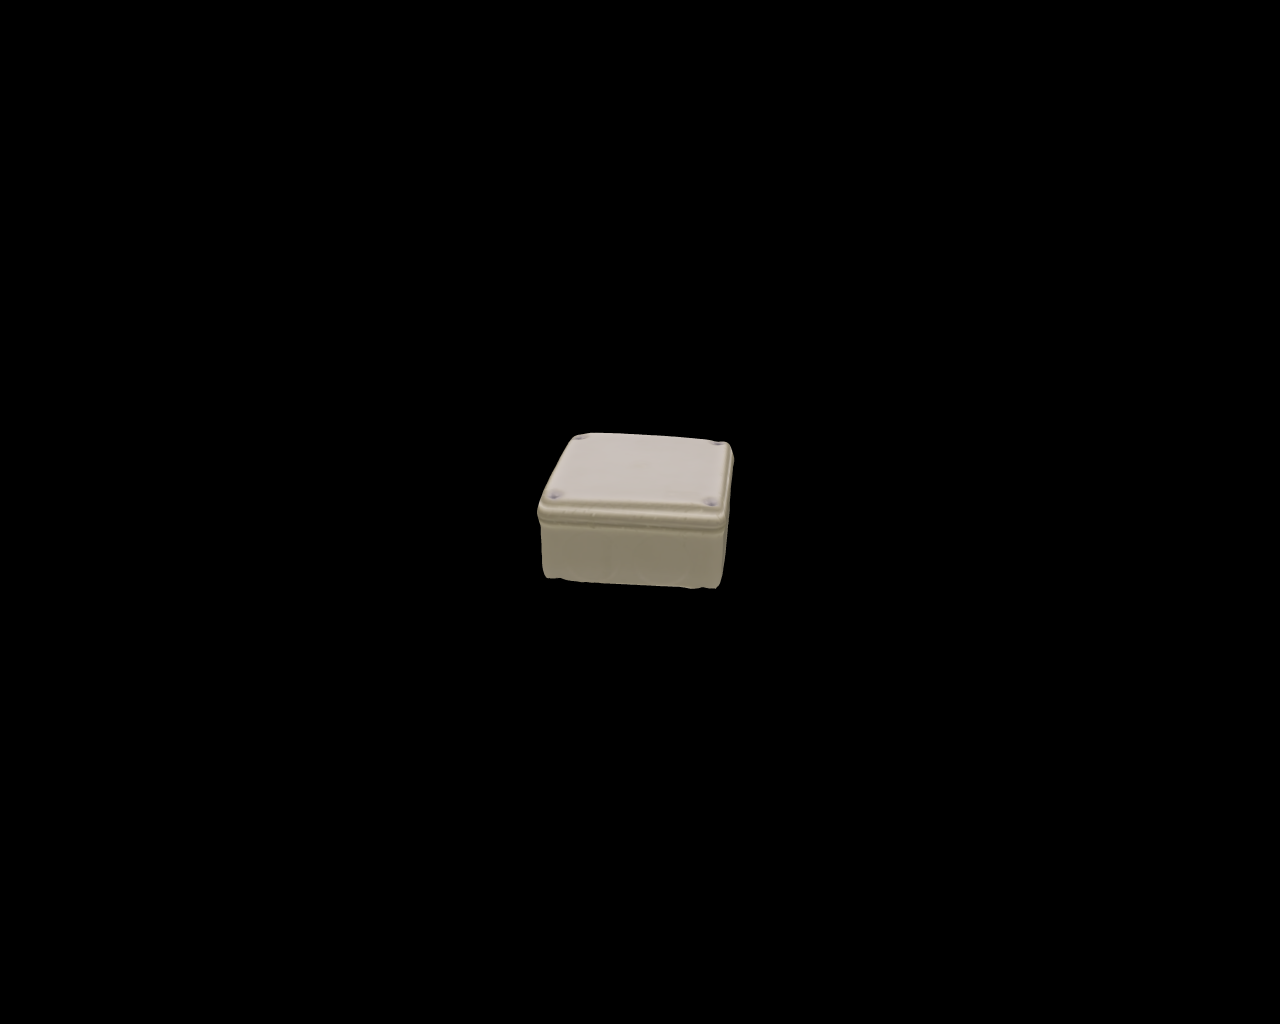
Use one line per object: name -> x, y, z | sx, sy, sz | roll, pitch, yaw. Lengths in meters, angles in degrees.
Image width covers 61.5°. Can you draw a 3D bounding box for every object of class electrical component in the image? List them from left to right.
electrical component -> 0.001, -0.003, 0.650 | 0.109, 0.056, 0.109 | 3, 26, 7
